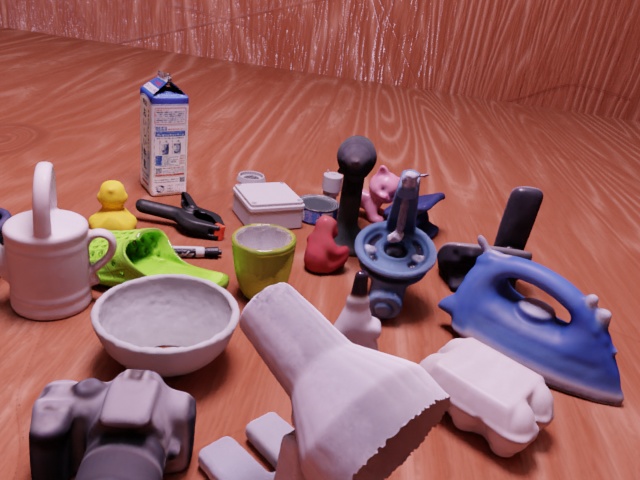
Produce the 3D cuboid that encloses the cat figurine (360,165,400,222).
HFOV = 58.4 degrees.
[{"bbox_3d":[0.107,-0.101,1.156,0.127,0.118,0.067,12,26,9],"label":"cat figurine"}]

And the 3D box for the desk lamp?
[{"bbox_3d":[-0.009,0.155,0.478,0.118,0.213,0.202,-18,35,-42],"label":"desk lamp"}]

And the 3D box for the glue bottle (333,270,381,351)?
[{"bbox_3d":[0.035,0.110,0.631,0.078,0.173,0.037,8,25,-1],"label":"glue bottle"}]

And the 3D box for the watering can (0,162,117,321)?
[{"bbox_3d":[-0.355,-0.003,0.727,0.173,0.194,0.100,-12,32,-36],"label":"watering can"}]

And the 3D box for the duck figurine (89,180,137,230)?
[{"bbox_3d":[-0.349,-0.056,0.964,0.078,0.086,0.104,0,27,-17],"label":"duck figurine"}]

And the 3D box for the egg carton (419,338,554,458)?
[{"bbox_3d":[0.188,0.176,0.660,0.149,0.069,0.107,27,32,35],"label":"egg carton"}]

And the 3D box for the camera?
[{"bbox_3d":[-0.186,0.184,0.496,0.143,0.101,0.136,5,26,-7],"label":"camera"}]

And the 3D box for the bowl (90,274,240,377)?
[{"bbox_3d":[-0.180,0.111,0.680,0.167,0.075,0.167,7,25,-3],"label":"bowl"}]

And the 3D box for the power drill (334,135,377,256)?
[{"bbox_3d":[0.056,-0.085,1.002,0.075,0.208,0.229,9,25,2],"label":"power drill"}]

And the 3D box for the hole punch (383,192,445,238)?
[{"bbox_3d":[0.180,-0.055,1.113,0.100,0.091,0.109,20,28,24],"label":"hole punch"}]

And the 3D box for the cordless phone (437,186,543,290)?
[{"bbox_3d":[0.278,-0.008,0.936,0.147,0.185,0.094,6,26,-4],"label":"cordless phone"}]

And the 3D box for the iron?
[{"bbox_3d":[0.297,0.099,0.770,0.257,0.141,0.119,27,31,34],"label":"iron"}]

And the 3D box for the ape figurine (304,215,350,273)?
[{"bbox_3d":[0.009,0.003,0.940,0.076,0.092,0.077,-15,34,-40],"label":"ape figurine"}]

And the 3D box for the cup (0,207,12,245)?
[{"bbox_3d":[-0.477,0.012,0.774,0.118,0.095,0.091,-14,33,-38],"label":"cup"}]

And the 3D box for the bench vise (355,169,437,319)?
[{"bbox_3d":[0.109,-0.018,0.866,0.121,0.220,0.207,4,26,-9],"label":"bench vise"}]
